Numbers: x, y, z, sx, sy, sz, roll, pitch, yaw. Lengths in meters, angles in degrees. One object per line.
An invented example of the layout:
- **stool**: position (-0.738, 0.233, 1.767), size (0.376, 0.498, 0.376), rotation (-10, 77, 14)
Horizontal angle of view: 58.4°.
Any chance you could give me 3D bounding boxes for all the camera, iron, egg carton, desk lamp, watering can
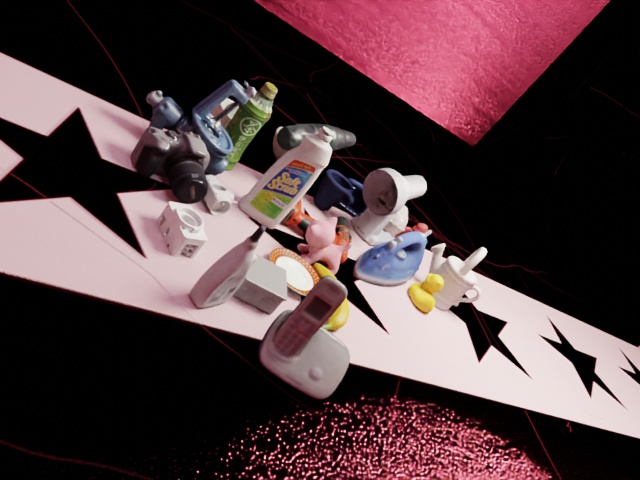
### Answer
- **camera**: position (-0.271, -0.146, 1.109), size (0.144, 0.100, 0.136), rotation (17, 34, -41)
- **iron**: position (0.190, 0.031, 1.428), size (0.118, 0.141, 0.259), rotation (50, 26, 18)
- **egg carton**: position (0.210, -0.079, 1.721), size (0.107, 0.069, 0.150), rotation (36, 25, -11)
- **desk lamp**: position (0.179, -0.093, 1.529), size (0.204, 0.213, 0.117), rotation (1, 46, -54)
- **watering can**: position (0.362, 0.085, 1.521), size (0.173, 0.194, 0.101), rotation (36, 25, -12)

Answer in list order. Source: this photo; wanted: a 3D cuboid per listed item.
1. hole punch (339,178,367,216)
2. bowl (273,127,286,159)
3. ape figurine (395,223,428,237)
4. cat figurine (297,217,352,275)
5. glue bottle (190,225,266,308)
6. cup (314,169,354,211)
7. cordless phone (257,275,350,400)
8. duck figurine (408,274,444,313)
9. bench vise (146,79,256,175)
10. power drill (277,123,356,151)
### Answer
- **hole punch**: position (0.103, -0.132, 1.629), size (0.109, 0.091, 0.101), rotation (36, 25, -10)
- **bowl**: position (-0.068, -0.228, 1.561), size (0.168, 0.074, 0.167), rotation (32, 26, -18)
- **ape figurine**: position (0.279, -0.014, 1.686), size (0.076, 0.092, 0.078), rotation (33, 26, -17)
- **cat figurine**: position (0.011, 0.004, 1.246), size (0.128, 0.117, 0.067), rotation (26, 29, -29)
- **glue bottle**: position (-0.136, 0.039, 0.915), size (0.037, 0.173, 0.078), rotation (50, 26, 19)
- **cup**: position (0.035, -0.114, 1.498), size (0.092, 0.095, 0.117), rotation (7, 41, -50)
- **cordless phone**: position (0.003, 0.153, 0.913), size (0.148, 0.185, 0.094), rotation (34, 26, -14)
- **duck figurine**: position (0.280, 0.128, 1.464), size (0.078, 0.086, 0.104), rotation (33, 26, -16)
- **bench vise**: position (-0.244, -0.254, 1.182), size (0.208, 0.219, 0.121), rotation (20, 32, -38)
- **power drill**: position (-0.038, -0.200, 1.400), size (0.230, 0.208, 0.075), rotation (3, 44, -53)
